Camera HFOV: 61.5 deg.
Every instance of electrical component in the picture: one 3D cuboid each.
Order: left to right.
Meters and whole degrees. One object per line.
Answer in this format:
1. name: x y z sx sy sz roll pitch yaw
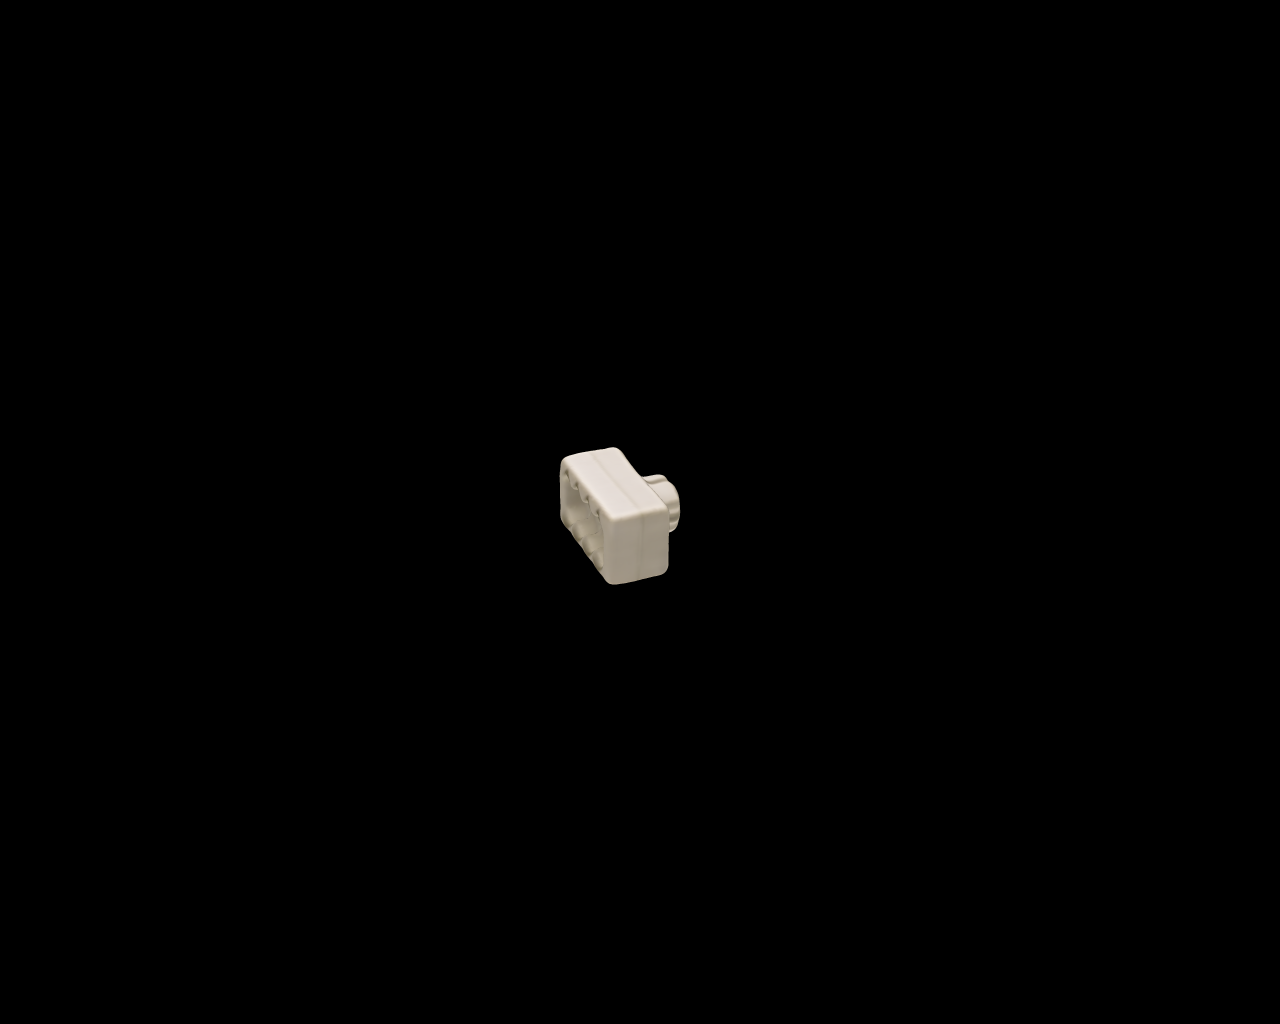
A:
1. electrical component: 0.001 -0.003 0.650 0.076 0.047 0.083 -12 33 -19
